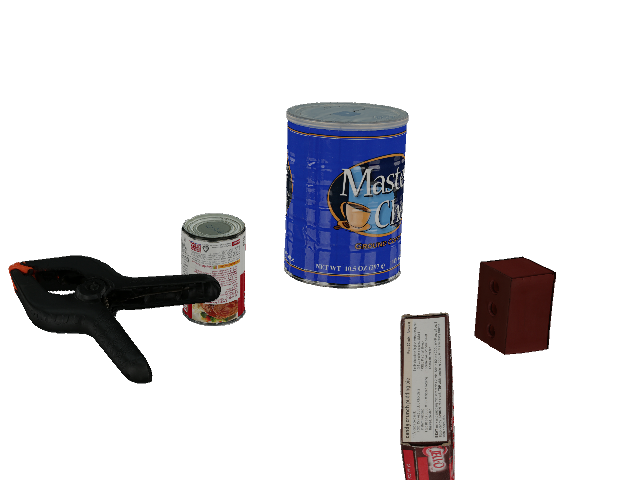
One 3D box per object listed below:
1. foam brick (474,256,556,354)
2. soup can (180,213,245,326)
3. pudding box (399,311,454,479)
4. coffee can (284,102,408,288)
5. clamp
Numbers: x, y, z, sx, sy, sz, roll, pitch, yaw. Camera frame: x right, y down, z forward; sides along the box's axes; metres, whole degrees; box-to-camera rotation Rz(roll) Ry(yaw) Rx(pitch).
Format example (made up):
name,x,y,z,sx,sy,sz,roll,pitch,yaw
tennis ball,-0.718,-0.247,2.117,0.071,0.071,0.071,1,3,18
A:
name,x,y,z,sx,sy,sz,roll,pitch,yaw
foam brick,0.181,0.060,0.995,0.051,0.078,0.053,-7,19,-26
soup can,-0.113,0.030,1.130,0.068,0.102,0.068,2,24,-1
pudding box,0.077,0.122,0.764,0.039,0.113,0.090,-3,-42,5
coffee can,0.021,-0.041,0.914,0.103,0.140,0.103,1,16,-1
clamp,-0.168,0.046,0.858,0.172,0.039,0.120,23,38,24
